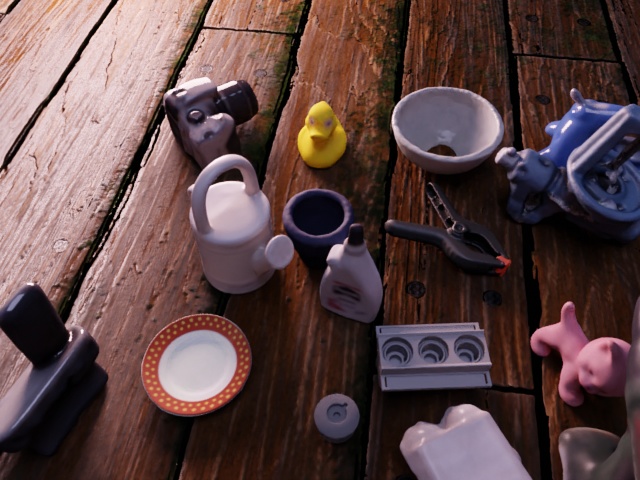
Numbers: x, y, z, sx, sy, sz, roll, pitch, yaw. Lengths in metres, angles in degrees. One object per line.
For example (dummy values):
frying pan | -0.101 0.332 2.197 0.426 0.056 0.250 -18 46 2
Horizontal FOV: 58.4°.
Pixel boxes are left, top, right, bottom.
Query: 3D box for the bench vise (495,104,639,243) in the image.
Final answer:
bench vise | 0.340 -0.089 0.737 0.207 0.220 0.121 4 53 3

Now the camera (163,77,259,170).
camera | -0.160 -0.199 0.896 0.137 0.101 0.143 -29 58 -20

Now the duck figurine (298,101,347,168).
duck figurine | 0.003 -0.176 0.887 0.077 0.086 0.104 7 54 6

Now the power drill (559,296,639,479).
power drill | 0.296 0.190 0.536 0.075 0.208 0.229 5 53 4

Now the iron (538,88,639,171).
iron | 0.449 -0.124 0.812 0.257 0.141 0.119 22 56 16

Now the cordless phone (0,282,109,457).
cordless phone | -0.311 0.133 0.596 0.094 0.185 0.148 17 55 13

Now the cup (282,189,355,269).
cup | 0.007 0.003 0.749 0.092 0.095 0.117 -31 59 -21

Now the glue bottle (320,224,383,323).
glue bottle | 0.038 0.036 0.675 0.078 0.173 0.037 15 55 12

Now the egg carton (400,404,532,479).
egg carton | 0.155 0.246 0.582 0.107 0.069 0.150 -21 56 -15

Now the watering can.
watering can | -0.102 -0.022 0.706 0.172 0.194 0.101 17 55 13

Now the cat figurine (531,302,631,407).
cat figurine | 0.305 0.128 0.639 0.067 0.118 0.127 -17 55 -12

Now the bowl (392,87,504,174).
bowl | 0.190 -0.156 0.879 0.167 0.075 0.167 0 53 0
